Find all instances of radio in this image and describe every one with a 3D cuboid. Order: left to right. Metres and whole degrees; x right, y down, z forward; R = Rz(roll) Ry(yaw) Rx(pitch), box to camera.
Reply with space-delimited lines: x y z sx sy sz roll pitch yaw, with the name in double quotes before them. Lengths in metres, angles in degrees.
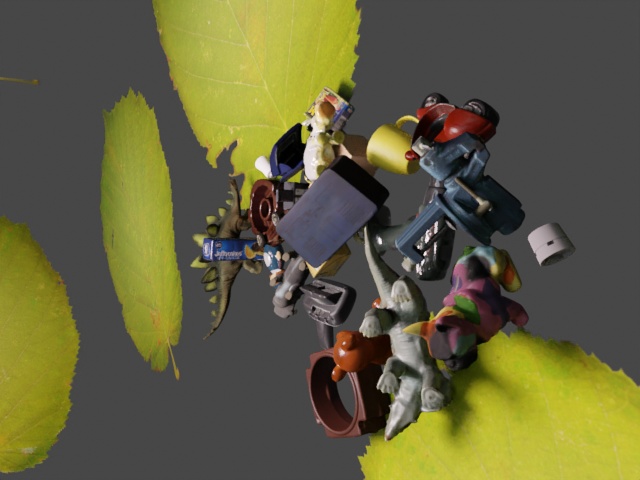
"radio" 0.018 -0.054 1.084 0.131 0.073 0.229 42 130 -3

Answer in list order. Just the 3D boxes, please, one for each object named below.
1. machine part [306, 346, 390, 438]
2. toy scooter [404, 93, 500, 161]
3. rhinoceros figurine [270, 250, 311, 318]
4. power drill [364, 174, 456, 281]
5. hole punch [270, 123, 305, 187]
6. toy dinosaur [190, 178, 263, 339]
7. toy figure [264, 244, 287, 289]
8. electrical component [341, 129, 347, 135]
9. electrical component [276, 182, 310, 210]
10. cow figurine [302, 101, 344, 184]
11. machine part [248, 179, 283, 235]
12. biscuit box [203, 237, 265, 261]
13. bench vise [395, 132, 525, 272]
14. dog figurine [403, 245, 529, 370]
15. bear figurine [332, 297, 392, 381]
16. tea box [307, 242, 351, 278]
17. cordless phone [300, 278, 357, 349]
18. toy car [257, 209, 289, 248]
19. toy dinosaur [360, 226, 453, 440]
"machine part" 0.058 0.343 1.231 0.201 0.087 0.201 -30 70 51
"toy scooter" 0.220 -0.187 0.951 0.135 0.075 0.184 -54 38 0
"rhinoceros figurine" -0.073 0.111 1.380 0.073 0.112 0.190 27 103 19
"power drill" 0.180 -0.040 1.050 0.207 0.086 0.231 1 94 47
"hole punch" -0.069 -0.207 1.300 0.092 0.142 0.116 43 147 -10
"toy dinosaur" -0.277 0.053 1.580 0.105 0.198 0.471 3 93 57
"toy figure" -0.119 0.078 1.485 0.064 0.058 0.154 69 -172 -80
"electrical component" 0.038 -0.231 1.271 0.094 0.021 0.063 51 131 38
"electrical component" -0.066 -0.108 1.341 0.048 0.119 0.074 9 102 55
"cow figurine" 0.000 -0.203 1.135 0.098 0.068 0.167 5 95 61
"machine part" -0.140 -0.086 1.501 0.179 0.056 0.179 4 94 55
"biscuit box" -0.224 0.024 1.497 0.063 0.202 0.059 11 100 52
"bench vise" 0.204 -0.050 0.885 0.240 0.223 0.129 -49 18 20
"dog figurine" 0.228 0.103 0.865 0.108 0.219 0.191 -23 74 49
"bear figurine" 0.089 0.202 1.083 0.132 0.196 0.120 40 127 47
"tea box" -0.003 -0.004 1.304 0.098 0.068 0.170 -53 50 42
"cordless phone" 0.025 0.192 1.289 0.147 0.089 0.184 13 114 53
"toy car" -0.085 -0.027 1.262 0.202 0.089 0.053 -40 65 61
"toy dinosaur" 0.155 0.168 0.976 0.131 0.192 0.404 -8 91 15
